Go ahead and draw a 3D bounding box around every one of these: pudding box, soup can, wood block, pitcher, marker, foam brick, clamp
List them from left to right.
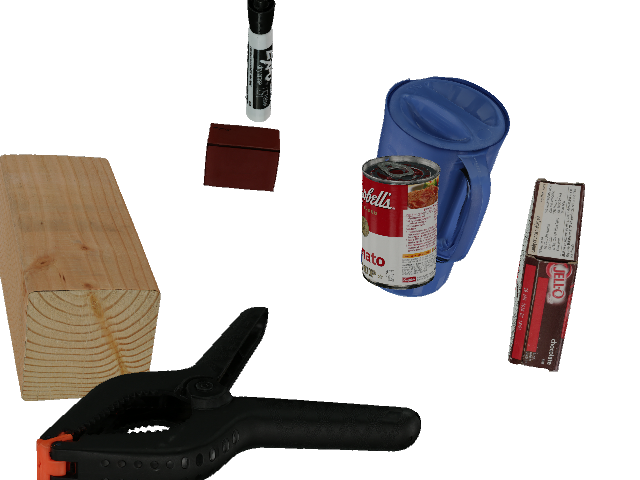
[{"bbox_3d":[-0.190,0.020,0.807,0.090,0.091,0.206,0,30,-23],"label":"wood block"},{"bbox_3d":[-0.069,0.094,0.624,0.209,0.036,0.165,-9,26,-31],"label":"clamp"},{"bbox_3d":[-0.084,-0.090,1.147,0.078,0.051,0.053,5,30,-4],"label":"foam brick"},{"bbox_3d":[-0.043,-0.130,0.763,0.020,0.020,0.121,0,-33,-4],"label":"marker"},{"bbox_3d":[0.070,-0.016,0.939,0.068,0.102,0.068,-1,23,0],"label":"soup can"},{"bbox_3d":[0.120,-0.046,1.186,0.145,0.243,0.149,23,44,13],"label":"pitcher"},{"bbox_3d":[0.158,0.021,0.743,0.039,0.090,0.113,9,33,9],"label":"pudding box"}]
